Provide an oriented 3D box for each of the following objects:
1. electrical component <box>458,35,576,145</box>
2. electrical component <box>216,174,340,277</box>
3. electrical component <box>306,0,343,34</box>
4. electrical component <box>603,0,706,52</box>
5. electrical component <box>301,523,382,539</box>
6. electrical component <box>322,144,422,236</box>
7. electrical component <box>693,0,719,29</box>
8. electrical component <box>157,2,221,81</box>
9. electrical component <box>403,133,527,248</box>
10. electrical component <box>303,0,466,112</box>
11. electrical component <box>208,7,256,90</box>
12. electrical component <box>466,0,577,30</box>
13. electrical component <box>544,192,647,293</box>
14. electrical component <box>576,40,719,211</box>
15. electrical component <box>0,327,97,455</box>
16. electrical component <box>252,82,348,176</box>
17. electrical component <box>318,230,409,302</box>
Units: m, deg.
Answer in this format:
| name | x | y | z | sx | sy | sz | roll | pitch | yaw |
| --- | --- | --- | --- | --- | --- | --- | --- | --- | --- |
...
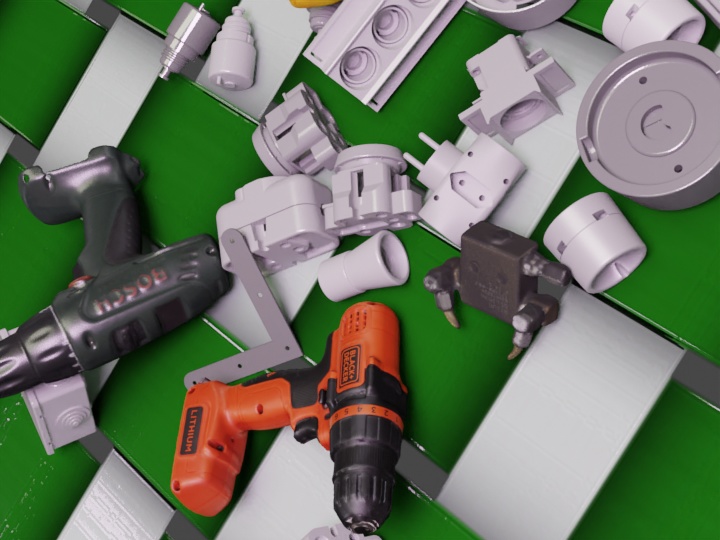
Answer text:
| name | x | y | z | sx | sy | sz | roll | pitch | yaw |
| --- | --- | --- | --- | --- | --- | --- | --- | --- | --- |
| electrical component | 0.113 | -0.137 | 0.806 | 0.081 | 0.042 | 0.063 | -30 | 58 | 21 |
| electrical component | -0.069 | -0.038 | 0.885 | 0.095 | 0.054 | 0.059 | -21 | 66 | 26 |
| electrical component | -0.028 | -0.232 | 0.924 | 0.040 | 0.040 | 0.078 | 1 | 77 | 33 |
| electrical component | 0.206 | -0.170 | 0.750 | 0.055 | 0.055 | 0.047 | -46 | 61 | 13 |
| electrical component | -0.025 | 0.220 | 0.773 | 0.057 | 0.078 | 0.058 | -49 | 55 | 37 |
| electrical component | 0.009 | -0.063 | 0.841 | 0.078 | 0.058 | 0.057 | -11 | 73 | 29 |
| electrical component | 0.257 | -0.210 | 0.726 | 0.078 | 0.057 | 0.113 | -39 | 59 | 17 |
| electrical component | -0.163 | -0.212 | 1.004 | 0.040 | 0.040 | 0.078 | 38 | 97 | 34 |
| electrical component | 0.070 | -0.070 | 0.801 | 0.079 | 0.043 | 0.077 | 38 | 97 | 6 |
| electrical component | 0.019 | -0.201 | 0.867 | 0.121 | 0.079 | 0.063 | -51 | 27 | 10 |
| electrical component | -0.113 | -0.199 | 0.968 | 0.040 | 0.040 | 0.078 | -4 | 74 | 32 |
| electrical component | 0.122 | -0.235 | 0.815 | 0.099 | 0.064 | 0.099 | -10 | 71 | 30 |
| electrical component | 0.161 | -0.017 | 0.734 | 0.055 | 0.055 | 0.047 | -42 | 62 | 16 |
| electrical component | 0.207 | -0.092 | 0.722 | 0.108 | 0.060 | 0.108 | -10 | 71 | 30 |
| electrical component | -0.274 | 0.100 | 0.952 | 0.048 | 0.099 | 0.099 | -22 | 57 | -21 |
| electrical component | -0.052 | -0.108 | 0.893 | 0.057 | 0.058 | 0.078 | -34 | 61 | 17 |
| electrical component | 0.000 | 0.000 | 0.839 | 0.065 | 0.044 | 0.044 | -21 | 66 | 31 |
